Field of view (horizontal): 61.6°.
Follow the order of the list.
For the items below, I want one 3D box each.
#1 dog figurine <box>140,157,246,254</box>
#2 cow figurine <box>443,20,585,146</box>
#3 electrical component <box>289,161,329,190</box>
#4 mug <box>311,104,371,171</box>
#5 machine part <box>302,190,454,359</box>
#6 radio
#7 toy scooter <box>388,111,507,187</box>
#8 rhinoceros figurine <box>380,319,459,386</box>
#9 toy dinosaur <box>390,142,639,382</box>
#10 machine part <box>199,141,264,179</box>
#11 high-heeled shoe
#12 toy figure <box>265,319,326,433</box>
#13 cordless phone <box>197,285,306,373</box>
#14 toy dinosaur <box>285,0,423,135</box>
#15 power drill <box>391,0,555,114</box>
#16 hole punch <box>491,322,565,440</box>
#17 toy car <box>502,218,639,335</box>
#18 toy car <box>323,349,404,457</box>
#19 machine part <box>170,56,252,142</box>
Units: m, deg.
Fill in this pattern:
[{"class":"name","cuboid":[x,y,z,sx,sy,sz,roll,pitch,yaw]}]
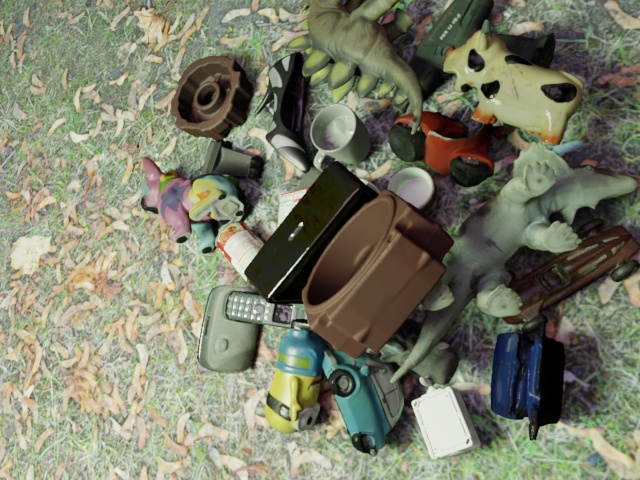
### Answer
[{"class":"dog figurine","cuboid":[-0.256,-0.094,1.026,0.191,0.108,0.219,-45,60,15]},{"class":"cow figurine","cuboid":[0.262,-0.219,0.742,0.195,0.085,0.127,27,110,23]},{"class":"electrical component","cuboid":[-0.009,-0.113,0.959,0.094,0.021,0.063,11,81,28]},{"class":"mug","cuboid":[0.039,-0.158,0.900,0.081,0.107,0.109,29,95,30]},{"class":"machine part","cuboid":[0.066,0.037,0.710,0.087,0.201,0.201,35,98,-14]},{"class":"radio","cuboid":[-0.002,-0.003,0.841,0.229,0.131,0.073,-49,62,12]},{"class":"toy scooter","cuboid":[0.205,-0.154,0.824,0.135,0.075,0.184,-36,51,-24]},{"class":"rhinoceros figurine","cuboid":[0.115,0.144,0.782,0.191,0.112,0.073,27,87,37]},{"class":"toy dinosaur","cuboid":[0.227,0.013,0.721,0.405,0.192,0.131,-43,87,10]},{"class":"machine part","cuboid":[-0.171,-0.151,1.041,0.139,0.039,0.084,19,81,30]},{"class":"high-heeled shoe","cuboid":[-0.038,-0.232,0.964,0.145,0.086,0.249,-46,53,15]},{"class":"toy figure","cuboid":[-0.036,0.214,0.854,0.089,0.082,0.180,1,84,46]},{"class":"cordless phone","cuboid":[-0.106,0.157,0.911,0.184,0.088,0.146,7,79,9]},{"class":"toy dinosaur","cuboid":[0.062,-0.330,0.910,0.198,0.105,0.472,-48,45,8]},{"class":"power drill","cuboid":[0.246,-0.276,0.854,0.208,0.086,0.232,29,90,36]},{"class":"hole punch","cuboid":[0.261,0.178,0.704,0.092,0.115,0.142,5,78,35]},{"class":"toy car","cuboid":[0.333,0.048,0.735,0.202,0.053,0.089,-34,61,15]},{"class":"toy car","cuboid":[0.071,0.224,0.787,0.103,0.109,0.161,-24,85,-4]},{"class":"machine part","cuboid":[-0.220,-0.286,1.089,0.180,0.056,0.179,-8,72,25]}]
